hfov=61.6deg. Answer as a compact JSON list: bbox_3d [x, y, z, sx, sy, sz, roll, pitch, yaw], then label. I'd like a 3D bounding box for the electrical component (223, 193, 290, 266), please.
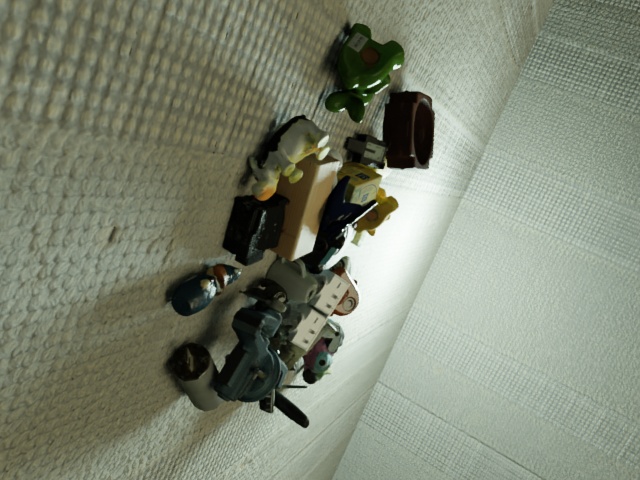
[{"bbox_3d":[-0.121,-0.020,1.016,0.115,0.058,0.134,-23,136,-57],"label":"electrical component"}]

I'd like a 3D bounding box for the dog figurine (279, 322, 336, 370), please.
[{"bbox_3d":[-0.078,0.254,1.416,0.190,0.121,0.172,-46,125,3],"label":"dog figurine"}]

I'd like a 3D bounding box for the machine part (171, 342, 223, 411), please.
[{"bbox_3d":[-0.238,0.274,1.066,0.079,0.079,0.243,-51,155,-29],"label":"machine part"}]

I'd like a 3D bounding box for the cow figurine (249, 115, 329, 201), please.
[{"bbox_3d":[-0.070,-0.150,0.955,0.167,0.098,0.068,-41,162,-6],"label":"cow figurine"}]

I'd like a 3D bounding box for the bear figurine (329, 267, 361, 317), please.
[{"bbox_3d":[0.026,0.123,1.445,0.120,0.196,0.131,-46,121,-3],"label":"bear figurine"}]

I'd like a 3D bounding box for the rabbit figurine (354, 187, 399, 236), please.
[{"bbox_3d":[0.151,-0.088,1.512,0.173,0.122,0.162,-64,174,-62],"label":"rabbit figurine"}]

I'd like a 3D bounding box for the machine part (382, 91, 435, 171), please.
[{"bbox_3d":[0.236,-0.284,1.424,0.201,0.087,0.200,-11,103,-60],"label":"machine part"}]

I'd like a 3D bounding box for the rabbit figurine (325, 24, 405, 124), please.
[{"bbox_3d":[0.085,-0.311,1.078,0.170,0.121,0.159,96,18,-75],"label":"rabbit figurine"}]

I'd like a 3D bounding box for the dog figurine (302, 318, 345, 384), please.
[{"bbox_3d":[0.005,0.363,1.718,0.191,0.109,0.219,-58,163,-22],"label":"dog figurine"}]

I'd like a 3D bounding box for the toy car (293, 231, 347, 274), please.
[{"bbox_3d":[-0.003,-0.004,1.260,0.161,0.109,0.103,-61,-176,32],"label":"toy car"}]

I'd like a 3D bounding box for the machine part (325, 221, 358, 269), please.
[{"bbox_3d":[0.031,-0.006,1.399,0.179,0.056,0.179,-48,155,-31],"label":"machine part"}]

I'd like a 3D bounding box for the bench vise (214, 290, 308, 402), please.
[{"bbox_3d":[-0.119,0.242,1.107,0.240,0.129,0.223,59,43,-50],"label":"bench vise"}]

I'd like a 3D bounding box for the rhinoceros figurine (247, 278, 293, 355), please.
[{"bbox_3d":[-0.111,0.177,1.202,0.073,0.112,0.190,-38,143,-53],"label":"rhinoceros figurine"}]

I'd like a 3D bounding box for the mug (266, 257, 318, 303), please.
[{"bbox_3d":[-0.057,0.087,1.226,0.081,0.107,0.109,-33,146,-55],"label":"mug"}]

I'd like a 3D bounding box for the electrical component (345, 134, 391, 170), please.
[{"bbox_3d":[0.108,-0.219,1.310,0.119,0.048,0.074,9,98,-25],"label":"electrical component"}]

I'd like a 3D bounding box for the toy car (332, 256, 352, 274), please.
[{"bbox_3d":[0.037,0.137,1.581,0.201,0.056,0.073,-59,160,-10],"label":"toy car"}]

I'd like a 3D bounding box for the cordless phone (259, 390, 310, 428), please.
[{"bbox_3d":[-0.102,0.411,1.402,0.089,0.184,0.146,-39,149,-39],"label":"cordless phone"}]

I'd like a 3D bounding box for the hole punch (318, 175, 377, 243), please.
[{"bbox_3d":[0.042,-0.063,1.129,0.116,0.092,0.142,-42,-177,-18],"label":"hole punch"}]

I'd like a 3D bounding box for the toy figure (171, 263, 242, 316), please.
[{"bbox_3d":[-0.197,0.079,0.954,0.154,0.064,0.057,-41,113,-55],"label":"toy figure"}]

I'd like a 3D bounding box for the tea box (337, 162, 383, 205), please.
[{"bbox_3d":[0.070,-0.131,1.279,0.169,0.098,0.068,-28,140,-59],"label":"tea box"}]
